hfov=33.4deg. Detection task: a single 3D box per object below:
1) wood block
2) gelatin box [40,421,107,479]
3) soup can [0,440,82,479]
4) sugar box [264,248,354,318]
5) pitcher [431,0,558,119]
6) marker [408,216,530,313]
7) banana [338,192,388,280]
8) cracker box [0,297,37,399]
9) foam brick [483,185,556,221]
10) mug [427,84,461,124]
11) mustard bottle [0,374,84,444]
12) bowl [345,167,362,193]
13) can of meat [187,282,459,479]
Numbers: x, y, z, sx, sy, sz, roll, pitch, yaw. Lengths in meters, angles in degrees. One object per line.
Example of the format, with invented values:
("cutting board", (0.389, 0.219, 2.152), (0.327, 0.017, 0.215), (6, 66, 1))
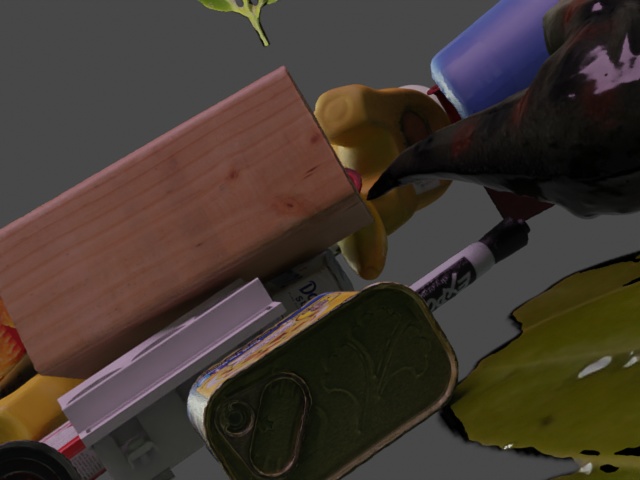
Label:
("wood block", (-0.082, -0.005, 0.639), (0.206, 0.090, 0.090), (-30, -13, 4))
("gelatin box", (-0.171, 0.147, 0.674), (0.073, 0.030, 0.089), (-36, 8, -16))
("soup can", (-0.174, 0.146, 0.549), (0.102, 0.068, 0.068), (-26, 10, 43))
("sugar box", (-0.061, 0.067, 0.689), (0.176, 0.048, 0.093), (-33, 8, 4))
("pitcher", (0.192, -0.156, 0.710), (0.243, 0.145, 0.149), (-36, 23, 11))
("marker", (0.063, 0.024, 0.563), (0.121, 0.020, 0.020), (-34, 8, -15))
("banana", (0.002, -0.016, 0.806), (0.198, 0.037, 0.069), (17, 75, 56))
("cracker box", (-0.274, 0.113, 0.829), (0.213, 0.072, 0.164), (-49, -3, -15))
("foam brick", (0.134, -0.051, 0.640), (0.078, 0.051, 0.053), (-30, 8, 17))
("mug", (0.138, -0.102, 0.835), (0.093, 0.081, 0.117), (-34, 8, -19))
("mustard bottle", (-0.194, 0.120, 0.814), (0.096, 0.058, 0.191), (-51, -4, 30))
("bowl", (-0.053, -0.023, 0.744), (0.162, 0.055, 0.162), (-29, 20, 12))
("can of meat", (-0.004, 0.062, 0.450), (0.102, 0.057, 0.084), (-33, 5, -14))
